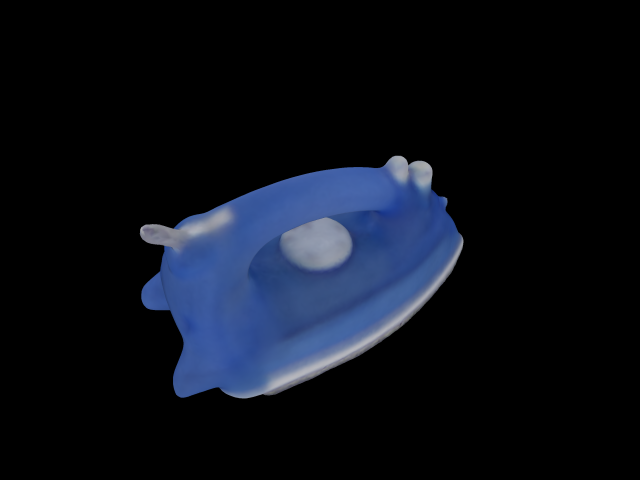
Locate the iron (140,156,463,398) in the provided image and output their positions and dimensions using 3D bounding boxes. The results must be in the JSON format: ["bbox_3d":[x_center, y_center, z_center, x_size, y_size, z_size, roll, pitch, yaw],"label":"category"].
[{"bbox_3d":[0.004,0.001,0.400,0.259,0.141,0.118,-22,52,-18],"label":"iron"}]
